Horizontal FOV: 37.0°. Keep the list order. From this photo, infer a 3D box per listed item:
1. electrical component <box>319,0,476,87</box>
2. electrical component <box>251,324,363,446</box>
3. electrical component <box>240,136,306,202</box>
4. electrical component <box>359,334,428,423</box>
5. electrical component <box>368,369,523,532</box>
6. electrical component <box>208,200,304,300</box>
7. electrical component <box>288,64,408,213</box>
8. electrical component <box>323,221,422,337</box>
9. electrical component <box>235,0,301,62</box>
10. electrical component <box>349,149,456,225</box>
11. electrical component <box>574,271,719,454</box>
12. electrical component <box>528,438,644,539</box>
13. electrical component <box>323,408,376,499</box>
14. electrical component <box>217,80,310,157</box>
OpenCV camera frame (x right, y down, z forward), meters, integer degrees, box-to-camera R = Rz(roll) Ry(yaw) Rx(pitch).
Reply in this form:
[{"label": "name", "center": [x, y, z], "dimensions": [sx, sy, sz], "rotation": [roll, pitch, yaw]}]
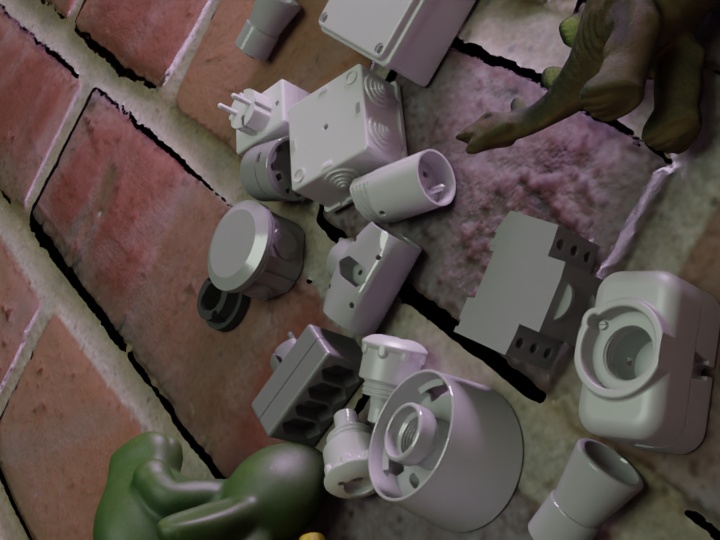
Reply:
[{"label": "electrical component", "center": [0.034, -0.218, 0.867], "dimensions": [0.109, 0.056, 0.108], "rotation": [41, 105, 48]}, {"label": "electrical component", "center": [-0.045, 0.078, 0.830], "dimensions": [0.083, 0.047, 0.075], "rotation": [-54, 42, 16]}, {"label": "electrical component", "center": [-0.071, -0.085, 0.926], "dimensions": [0.047, 0.055, 0.055], "rotation": [-2, 72, 51]}, {"label": "electrical component", "center": [0.020, 0.078, 0.763], "dimensions": [0.048, 0.048, 0.062], "rotation": [10, 88, 49]}, {"label": "electrical component", "center": [0.053, 0.117, 0.712], "dimensions": [0.099, 0.064, 0.099], "rotation": [-41, 35, 38]}, {"label": "electrical component", "center": [-0.089, -0.015, 0.916], "dimensions": [0.080, 0.051, 0.080], "rotation": [-22, 58, 40]}, {"label": "electrical component", "center": [-0.012, -0.107, 0.871], "dimensions": [0.100, 0.048, 0.099], "rotation": [-26, 55, 35]}, {"label": "electrical component", "center": [0.000, 0.000, 0.818], "dimensions": [0.079, 0.043, 0.077], "rotation": [39, 103, 49]}, {"label": "electrical component", "center": [-0.090, -0.232, 1.022], "dimensions": [0.065, 0.044, 0.044], "rotation": [-58, 41, 19]}, {"label": "electrical component", "center": [0.028, -0.059, 0.814], "dimensions": [0.081, 0.043, 0.043], "rotation": [-17, 61, 43]}, {"label": "electrical component", "center": [0.161, 0.051, 0.607], "dimensions": [0.054, 0.059, 0.095], "rotation": [-1, 73, 47]}, {"label": "electrical component", "center": [0.127, 0.136, 0.622], "dimensions": [0.065, 0.044, 0.044], "rotation": [-59, 41, 18]}, {"label": "electrical component", "center": [-0.006, 0.128, 0.769], "dimensions": [0.048, 0.048, 0.062], "rotation": [-42, 40, 27]}, {"label": "electrical component", "center": [-0.089, -0.135, 0.949], "dimensions": [0.066, 0.077, 0.047], "rotation": [-27, 55, 38]}]
